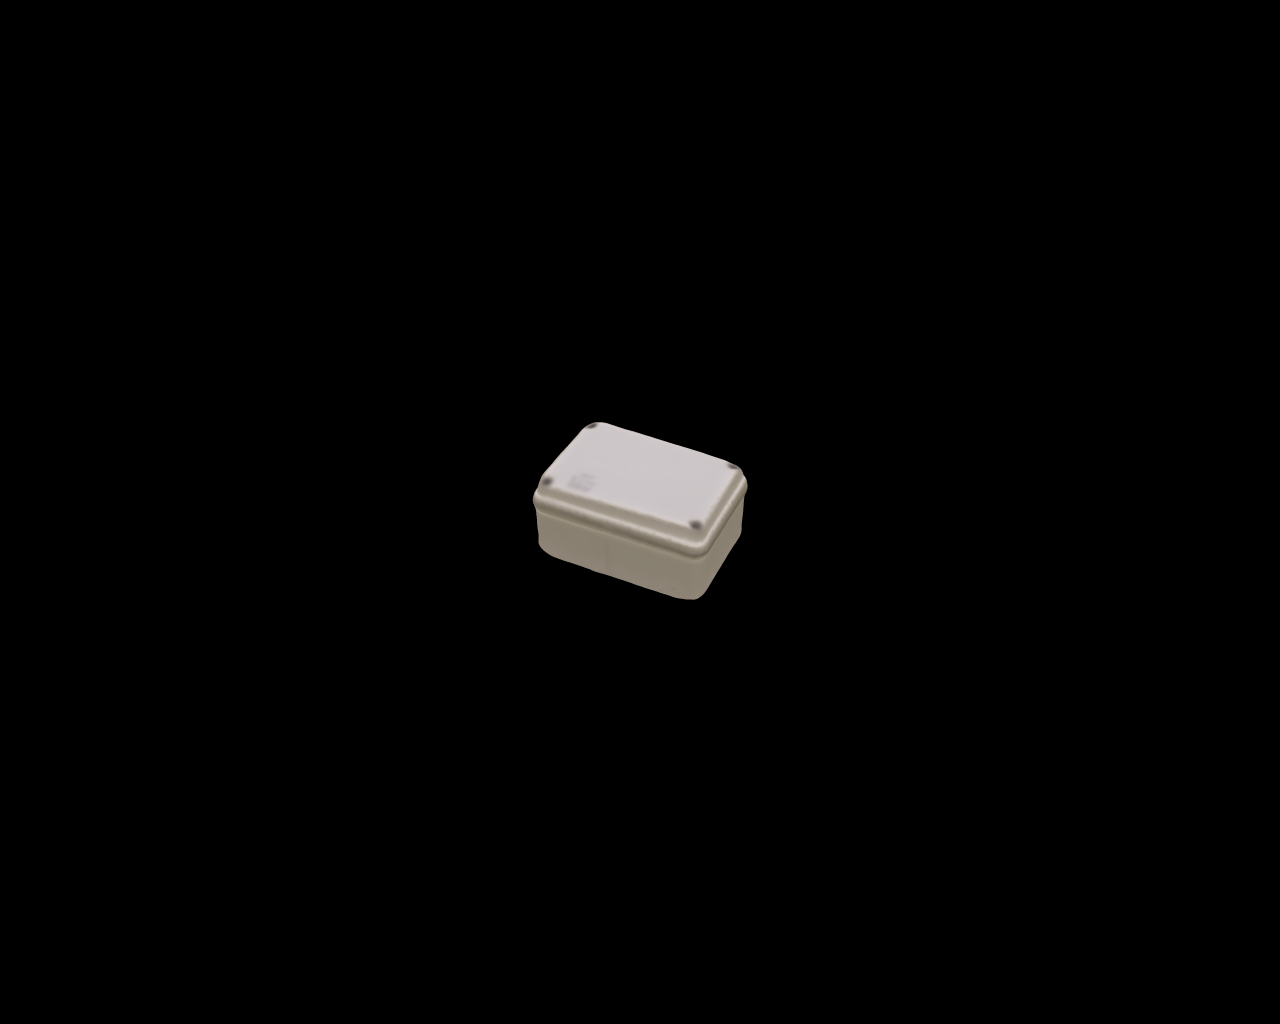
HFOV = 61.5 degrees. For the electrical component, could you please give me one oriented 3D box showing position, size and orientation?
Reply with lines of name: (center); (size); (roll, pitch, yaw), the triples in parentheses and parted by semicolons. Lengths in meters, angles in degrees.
electrical component: (0.001, -0.003, 0.650); (0.113, 0.057, 0.078); (18, 44, 19)
